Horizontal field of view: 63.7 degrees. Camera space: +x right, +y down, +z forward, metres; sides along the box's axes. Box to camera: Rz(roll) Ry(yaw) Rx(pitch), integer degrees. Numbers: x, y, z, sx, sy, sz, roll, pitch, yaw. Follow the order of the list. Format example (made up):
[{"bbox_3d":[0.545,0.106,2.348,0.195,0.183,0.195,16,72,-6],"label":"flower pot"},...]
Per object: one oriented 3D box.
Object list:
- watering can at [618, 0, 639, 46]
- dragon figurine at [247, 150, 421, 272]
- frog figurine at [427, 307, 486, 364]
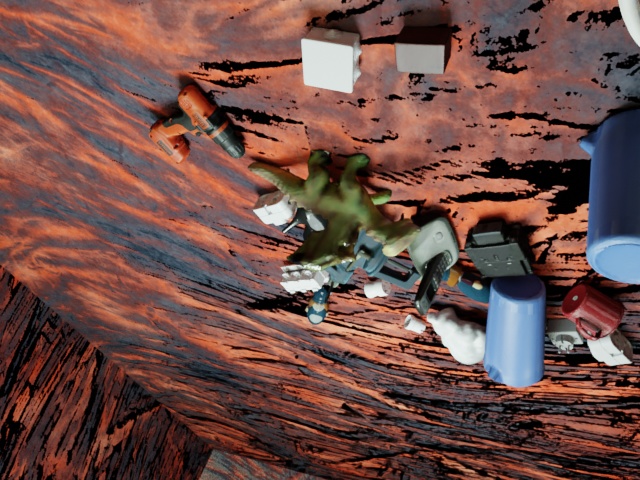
[{"bbox_3d":[0.432,-0.339,0.539,0.223,0.106,0.341,-7,132,34],"label":"watering can"},{"bbox_3d":[0.003,-0.052,1.029,0.410,0.248,0.119,6,144,21],"label":"dragon figurine"},{"bbox_3d":[0.343,0.235,1.280,0.159,0.124,0.136,21,164,-14],"label":"frog figurine"}]
